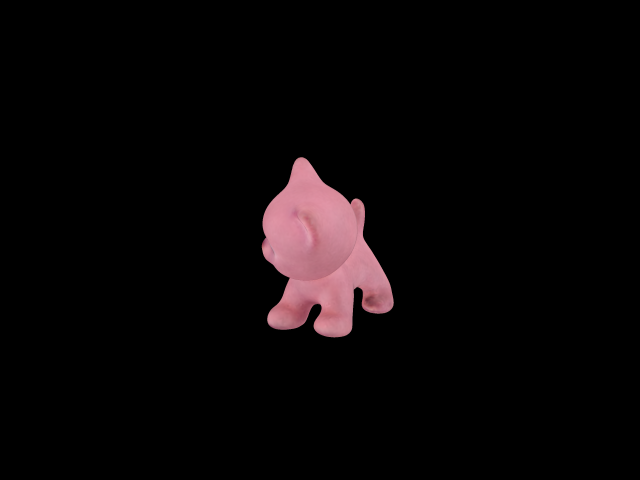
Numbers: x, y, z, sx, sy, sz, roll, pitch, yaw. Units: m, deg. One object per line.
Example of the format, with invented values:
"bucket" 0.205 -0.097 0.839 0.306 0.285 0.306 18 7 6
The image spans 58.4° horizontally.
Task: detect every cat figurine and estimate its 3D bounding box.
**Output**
"cat figurine" 0.004 0.001 0.400 0.067 0.118 0.128 5 11 28
